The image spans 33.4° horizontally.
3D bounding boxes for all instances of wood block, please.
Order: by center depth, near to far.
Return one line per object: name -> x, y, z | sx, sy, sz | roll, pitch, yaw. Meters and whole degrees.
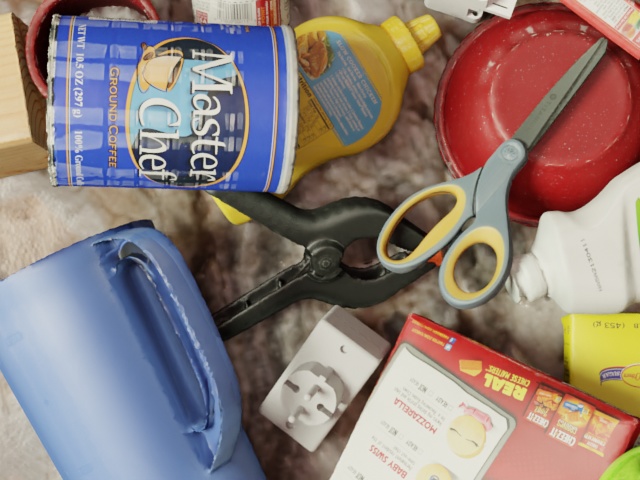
wood block -> -0.290, -0.082, 0.738 | 0.206, 0.090, 0.091 | -11, 83, 3

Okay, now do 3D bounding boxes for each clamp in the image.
clamp -> -0.005, 0.001, 0.716 | 0.171, 0.039, 0.120 | -11, 119, -8

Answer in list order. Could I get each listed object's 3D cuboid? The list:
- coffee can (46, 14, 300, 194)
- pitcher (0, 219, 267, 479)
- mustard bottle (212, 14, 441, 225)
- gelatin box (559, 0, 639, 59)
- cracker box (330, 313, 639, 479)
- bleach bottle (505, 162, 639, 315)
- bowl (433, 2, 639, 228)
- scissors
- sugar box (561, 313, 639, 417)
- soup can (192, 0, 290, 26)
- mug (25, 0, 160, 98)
coffee can -> -0.088, -0.081, 0.641 | 0.140, 0.103, 0.103 | 1, 85, -9
pitcher -> -0.111, 0.114, 0.684 | 0.145, 0.149, 0.243 | -28, 87, -2
mustard bottle -> -0.002, -0.097, 0.733 | 0.191, 0.058, 0.096 | -32, 93, 1
gelatin box -> 0.198, -0.158, 0.709 | 0.073, 0.089, 0.030 | 40, 119, 8
cracker box -> 0.088, 0.176, 0.670 | 0.164, 0.072, 0.213 | 24, 87, 33
bleach bottle -> 0.235, -0.022, 0.691 | 0.250, 0.068, 0.102 | -20, 83, -4
bowl -> 0.159, -0.090, 0.723 | 0.162, 0.055, 0.162 | 0, 85, 4
scissors -> 0.127, -0.035, 0.675 | 0.202, 0.016, 0.096 | -37, 65, 7
sugar box -> 0.208, 0.137, 0.704 | 0.093, 0.048, 0.176 | 0, 83, 7
soup can -> -0.055, -0.192, 0.719 | 0.068, 0.068, 0.102 | 1, 120, 4
mug -> -0.132, -0.123, 0.733 | 0.117, 0.081, 0.093 | -1, 85, 4
